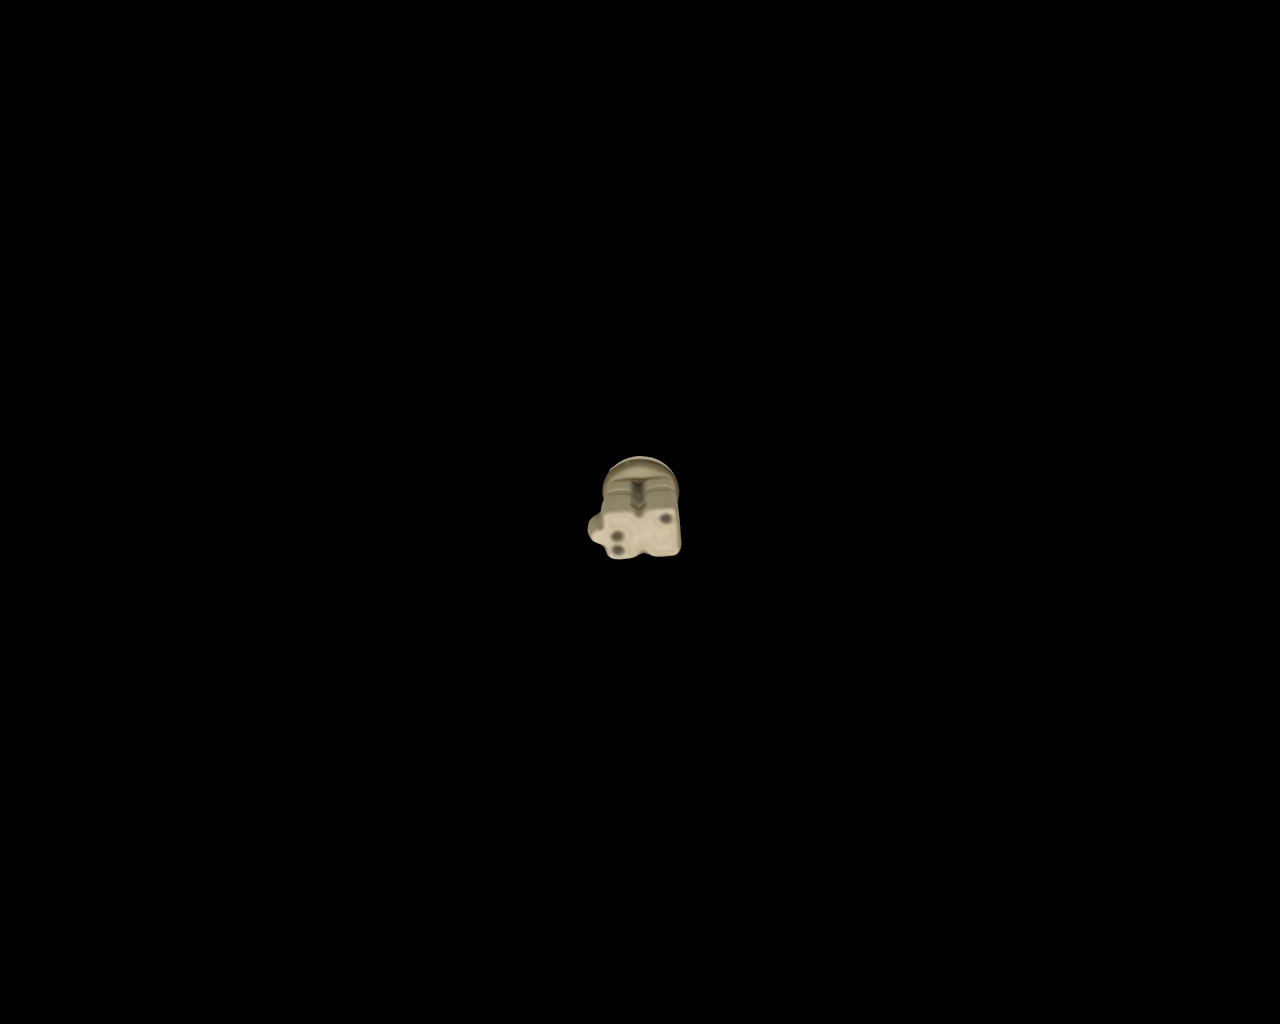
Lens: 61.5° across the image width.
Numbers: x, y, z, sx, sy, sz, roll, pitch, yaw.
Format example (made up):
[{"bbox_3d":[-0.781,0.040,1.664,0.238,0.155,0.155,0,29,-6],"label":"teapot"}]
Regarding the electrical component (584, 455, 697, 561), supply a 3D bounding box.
[{"bbox_3d":[0.001,-0.003,0.650,0.066,0.048,0.055,-3,35,2],"label":"electrical component"}]
